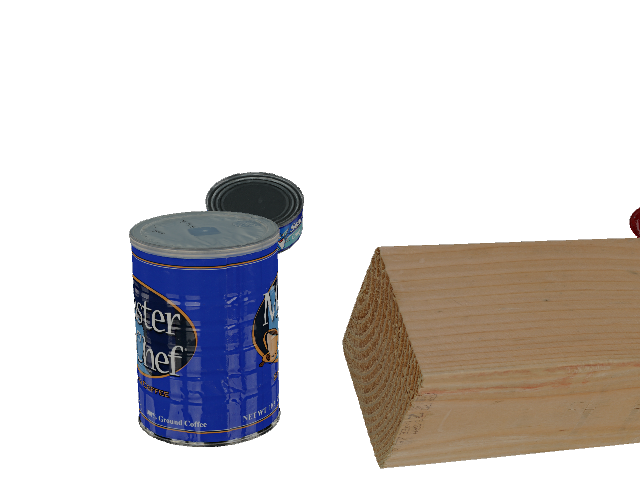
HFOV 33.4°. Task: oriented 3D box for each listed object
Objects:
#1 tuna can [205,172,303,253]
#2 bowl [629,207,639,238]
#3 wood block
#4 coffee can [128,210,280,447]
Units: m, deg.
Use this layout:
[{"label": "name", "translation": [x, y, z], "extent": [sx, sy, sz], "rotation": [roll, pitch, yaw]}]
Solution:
[{"label": "tuna can", "translation": [-0.057, -0.023, 0.937], "extent": [0.086, 0.034, 0.086], "rotation": [1, 38, -1]}, {"label": "bowl", "translation": [0.412, 0.010, 1.146], "extent": [0.162, 0.055, 0.162], "rotation": [-1, 26, 0]}, {"label": "wood block", "translation": [0.128, 0.061, 0.608], "extent": [0.205, 0.091, 0.090], "rotation": [-2, -42, -18]}, {"label": "coffee can", "translation": [-0.080, 0.059, 0.749], "extent": [0.103, 0.140, 0.103], "rotation": [0, 15, 0]}]
